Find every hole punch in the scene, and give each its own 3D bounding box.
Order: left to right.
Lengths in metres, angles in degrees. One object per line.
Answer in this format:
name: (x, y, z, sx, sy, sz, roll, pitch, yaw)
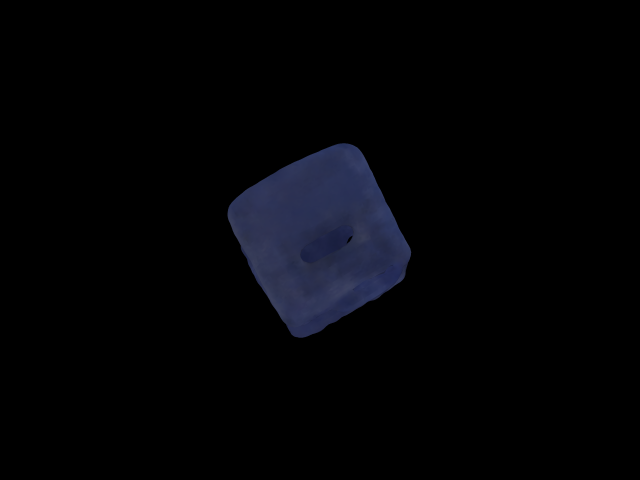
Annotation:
hole punch: (0.004, 0.001, 0.400, 0.109, 0.091, 0.101, -30, 70, -12)
